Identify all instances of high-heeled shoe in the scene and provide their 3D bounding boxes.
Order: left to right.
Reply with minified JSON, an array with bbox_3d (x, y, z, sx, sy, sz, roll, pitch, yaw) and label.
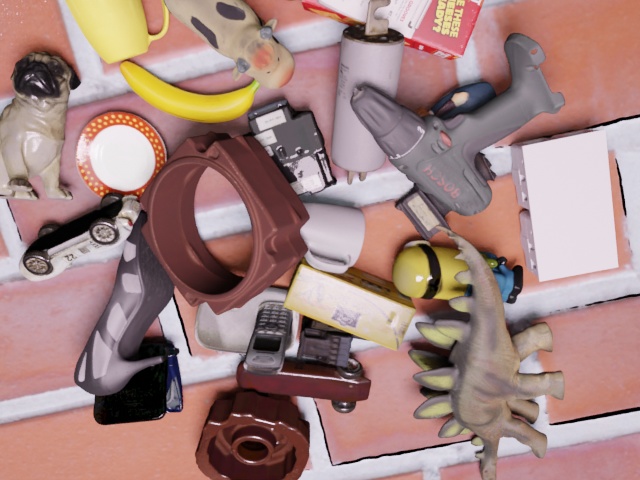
[{"bbox_3d":[-0.291,0.091,0.770,0.145,0.086,0.248,-13,73,16],"label":"high-heeled shoe"}]

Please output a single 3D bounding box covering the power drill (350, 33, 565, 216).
[{"bbox_3d":[0.175,-0.149,0.645,0.207,0.086,0.231,-42,118,3],"label":"power drill"}]

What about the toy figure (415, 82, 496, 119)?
[{"bbox_3d":[0.160,-0.158,0.719,0.154,0.058,0.064,-25,123,4],"label":"toy figure"}]

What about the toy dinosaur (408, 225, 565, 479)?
[{"bbox_3d":[0.225,0.179,0.742,0.199,0.105,0.470,-3,119,6],"label":"toy dinosaur"}]

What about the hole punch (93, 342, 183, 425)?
[{"bbox_3d":[-0.270,0.215,0.813,0.142,0.092,0.116,-6,72,6],"label":"hole punch"}]

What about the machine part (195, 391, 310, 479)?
[{"bbox_3d":[-0.099,0.305,0.813,0.179,0.056,0.179,2,120,3],"label":"machine part"}]

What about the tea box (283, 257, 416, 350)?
[{"bbox_3d":[0.041,0.081,0.757,0.170,0.098,0.068,21,102,-1],"label":"tea box"}]

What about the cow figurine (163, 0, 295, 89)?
[{"bbox_3d":[-0.110,-0.265,0.670,0.195,0.127,0.085,41,104,-5],"label":"cow figurine"}]

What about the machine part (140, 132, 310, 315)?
[{"bbox_3d":[-0.129,-0.020,0.697,0.201,0.087,0.201,-40,80,34],"label":"machine part"}]

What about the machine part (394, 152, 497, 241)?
[{"bbox_3d":[0.180,-0.066,0.752,0.139,0.039,0.084,-41,90,12],"label":"machine part"}]

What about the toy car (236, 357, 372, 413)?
[{"bbox_3d":[-0.025,0.208,0.810,0.202,0.053,0.089,5,118,0],"label":"toy car"}]

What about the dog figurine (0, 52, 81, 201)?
[{"bbox_3d":[-0.418,-0.154,0.731,0.172,0.121,0.190,1,85,5],"label":"dog figurine"}]

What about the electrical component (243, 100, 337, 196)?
[{"bbox_3d":[-0.049,-0.120,0.736,0.115,0.058,0.134,-18,101,4],"label":"electrical component"}]

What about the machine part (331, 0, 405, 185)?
[{"bbox_3d":[0.057,-0.175,0.679,0.079,0.079,0.243,6,128,0],"label":"machine part"}]

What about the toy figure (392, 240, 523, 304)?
[{"bbox_3d":[0.191,0.049,0.749,0.180,0.089,0.082,12,100,1],"label":"toy figure"}]

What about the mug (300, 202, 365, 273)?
[{"bbox_3d":[-0.001,-0.002,0.728,0.107,0.109,0.080,12,139,-11],"label":"mug"}]

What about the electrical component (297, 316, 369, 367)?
[{"bbox_3d":[0.028,0.148,0.786,0.119,0.075,0.047,8,102,-3],"label":"electrical component"}]

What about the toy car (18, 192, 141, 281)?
[{"bbox_3d":[-0.335,-0.004,0.753,0.202,0.074,0.056,-23,127,14],"label":"toy car"}]

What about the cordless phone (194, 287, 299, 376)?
[{"bbox_3d":[-0.105,0.132,0.729,0.147,0.184,0.088,6,107,0],"label":"cordless phone"}]
